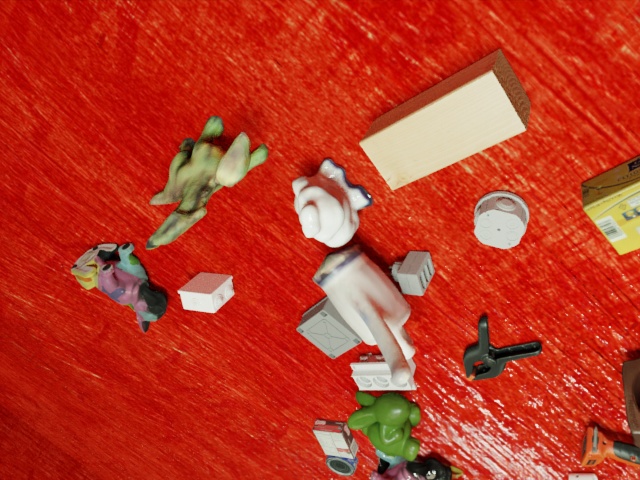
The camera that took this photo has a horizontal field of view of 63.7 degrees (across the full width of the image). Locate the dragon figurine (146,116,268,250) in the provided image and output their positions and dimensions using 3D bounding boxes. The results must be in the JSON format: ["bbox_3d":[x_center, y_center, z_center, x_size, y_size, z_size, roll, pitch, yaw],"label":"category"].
[{"bbox_3d":[-0.232,-0.080,0.880,0.405,0.248,0.121,-30,114,37],"label":"dragon figurine"}]

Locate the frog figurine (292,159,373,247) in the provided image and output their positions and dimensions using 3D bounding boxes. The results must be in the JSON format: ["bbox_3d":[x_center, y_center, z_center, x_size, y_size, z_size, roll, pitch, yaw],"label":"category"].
[{"bbox_3d":[0.003,-0.042,0.843,0.122,0.163,0.135,-13,119,34],"label":"frog figurine"}]

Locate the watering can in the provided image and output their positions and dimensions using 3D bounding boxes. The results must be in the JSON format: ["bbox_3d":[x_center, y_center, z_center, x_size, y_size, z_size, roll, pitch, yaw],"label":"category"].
[{"bbox_3d":[0.082,0.110,0.854,0.104,0.347,0.225,-41,85,6],"label":"watering can"}]
